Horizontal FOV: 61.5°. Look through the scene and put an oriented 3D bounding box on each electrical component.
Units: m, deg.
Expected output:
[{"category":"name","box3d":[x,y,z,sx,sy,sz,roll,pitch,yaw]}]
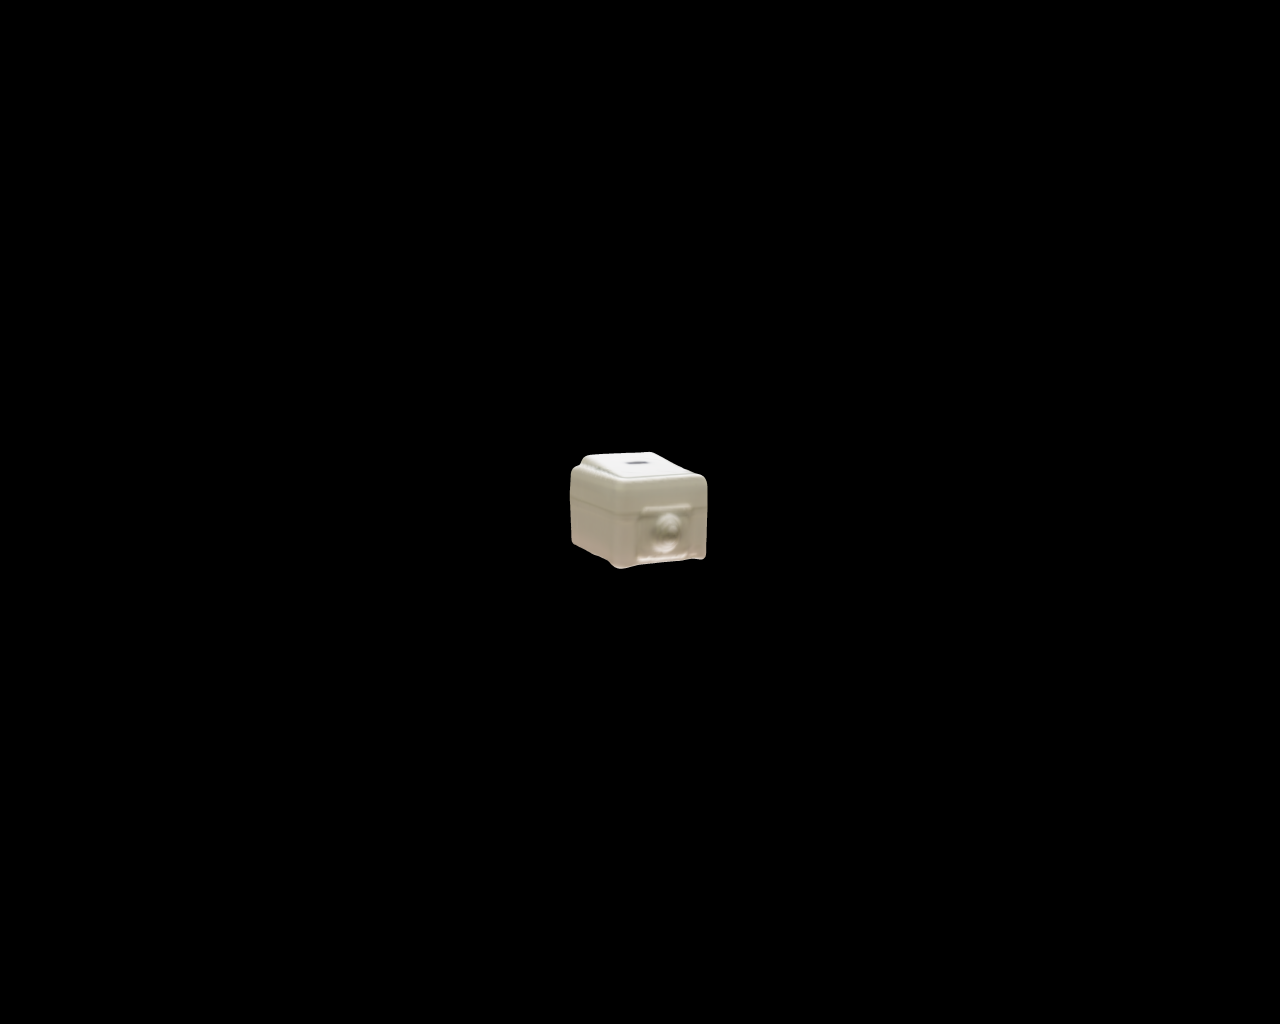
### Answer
[{"category":"electrical component","box3d":[0.001,-0.003,0.650,0.062,0.061,0.096,-4,10,-23]}]
